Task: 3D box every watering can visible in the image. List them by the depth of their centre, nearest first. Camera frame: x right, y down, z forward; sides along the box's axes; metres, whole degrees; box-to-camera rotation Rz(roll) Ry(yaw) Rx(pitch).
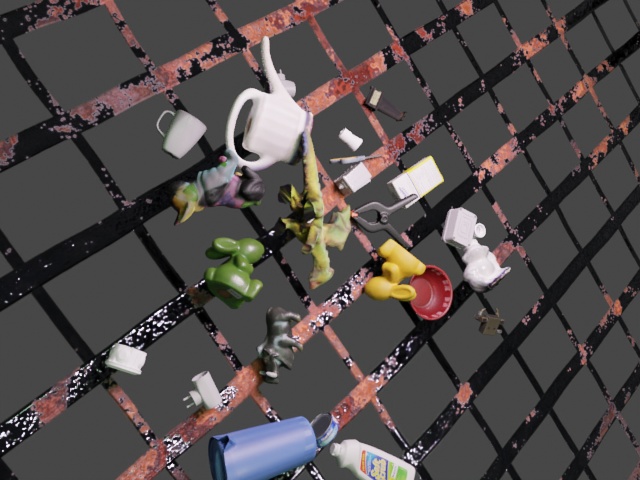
[{"bbox_3d":[-0.117,-0.339,1.360,0.223,0.104,0.348,18,90,-22],"label":"watering can"}]

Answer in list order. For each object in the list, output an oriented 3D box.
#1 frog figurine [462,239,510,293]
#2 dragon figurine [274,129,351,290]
[{"bbox_3d":[0.502,0.084,1.636,0.139,0.120,0.161,-37,64,-17],"label":"frog figurine"},{"bbox_3d":[0.004,-0.070,1.390,0.241,0.122,0.412,15,82,-54],"label":"dragon figurine"}]
